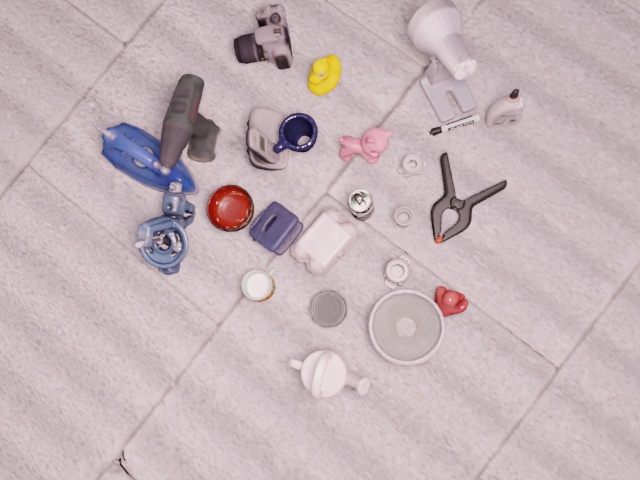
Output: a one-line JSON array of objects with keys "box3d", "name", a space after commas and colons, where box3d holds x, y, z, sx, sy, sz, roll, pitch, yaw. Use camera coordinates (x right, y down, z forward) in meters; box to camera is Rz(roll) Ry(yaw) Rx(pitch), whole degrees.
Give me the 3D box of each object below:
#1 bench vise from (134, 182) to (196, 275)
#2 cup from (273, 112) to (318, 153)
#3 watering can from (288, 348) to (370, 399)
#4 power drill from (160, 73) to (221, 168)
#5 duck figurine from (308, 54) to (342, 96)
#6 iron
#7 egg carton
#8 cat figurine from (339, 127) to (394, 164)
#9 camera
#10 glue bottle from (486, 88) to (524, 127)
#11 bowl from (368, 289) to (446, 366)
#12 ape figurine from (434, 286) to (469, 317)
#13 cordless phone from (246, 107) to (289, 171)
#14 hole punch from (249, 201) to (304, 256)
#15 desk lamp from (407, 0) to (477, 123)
[{"box3d": [-0.365, -0.033, 1.296, 0.121, 0.220, 0.207, -9, 81, 5], "name": "bench vise"}, {"box3d": [-0.056, -0.235, 1.358, 0.118, 0.095, 0.091, -38, 80, -1], "name": "cup"}, {"box3d": [0.017, 0.285, 1.223, 0.172, 0.194, 0.101, -6, 81, 5], "name": "watering can"}, {"box3d": [-0.300, -0.254, 1.328, 0.075, 0.208, 0.230, 7, 82, 7], "name": "power drill"}, {"box3d": [0.008, -0.410, 1.381, 0.077, 0.086, 0.104, 34, 86, 10], "name": "duck figurine"}, {"box3d": [-0.413, -0.194, 1.365, 0.258, 0.141, 0.119, 31, 86, 9], "name": "iron"}, {"box3d": [0.012, 0.005, 1.328, 0.107, 0.069, 0.150, 40, 87, 10], "name": "egg carton"}, {"box3d": [0.105, -0.225, 1.328, 0.127, 0.118, 0.067, 4, 82, 7], "name": "cat figurine"}, {"box3d": [-0.143, -0.495, 1.402, 0.136, 0.101, 0.143, -9, 81, 5], "name": "camera"}, {"box3d": [0.421, -0.299, 1.278, 0.078, 0.173, 0.037, -1, 81, 6], "name": "glue bottle"}, {"box3d": [0.192, 0.195, 1.279, 0.167, 0.075, 0.167, -1, 82, 6], "name": "bowl"}, {"box3d": [0.288, 0.134, 1.269, 0.076, 0.092, 0.077, -39, 80, -1], "name": "ape figurine"}, {"box3d": [-0.131, -0.246, 1.321, 0.094, 0.185, 0.147, -5, 81, 5], "name": "cordless phone"}, {"box3d": [-0.107, -0.028, 1.334, 0.101, 0.091, 0.109, 37, 87, 10], "name": "hole punch"}, {"box3d": [0.285, -0.404, 1.287, 0.118, 0.213, 0.203, -26, 80, 2], "name": "desk lamp"}]
